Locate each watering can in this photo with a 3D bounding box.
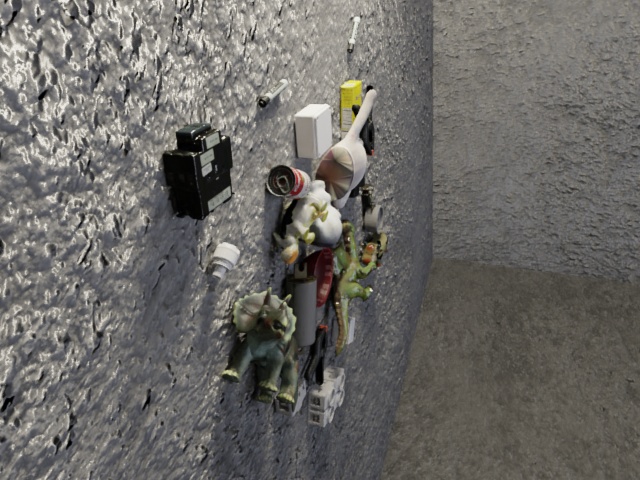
[{"bbox_3d":[0.077,-0.240,1.424,0.227,0.104,0.342,-41,146,-64],"label":"watering can"}]

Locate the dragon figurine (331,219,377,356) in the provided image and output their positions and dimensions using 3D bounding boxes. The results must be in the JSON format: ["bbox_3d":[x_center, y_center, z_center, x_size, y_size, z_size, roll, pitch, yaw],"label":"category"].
[{"bbox_3d":[0.060,0.121,1.582,0.238,0.122,0.419,48,47,-43],"label":"dragon figurine"}]

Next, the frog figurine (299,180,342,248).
[{"bbox_3d":[0.004,-0.065,1.285,0.137,0.123,0.158,6,103,-52],"label":"frog figurine"}]
